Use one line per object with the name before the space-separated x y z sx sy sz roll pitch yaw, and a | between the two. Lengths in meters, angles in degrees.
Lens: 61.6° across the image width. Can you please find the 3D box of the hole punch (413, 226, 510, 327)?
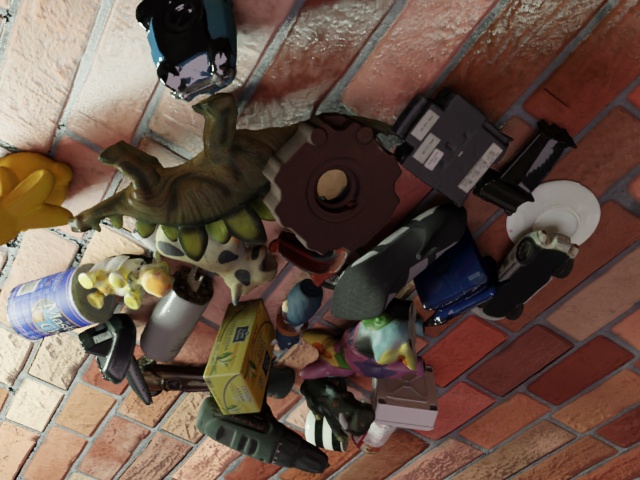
hole punch | 0.198 0.049 0.802 0.142 0.116 0.092 -31 109 24

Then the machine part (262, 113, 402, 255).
machine part | 0.018 -0.067 0.682 0.179 0.056 0.179 -6 113 -15

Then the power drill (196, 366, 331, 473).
power drill | -0.091 0.307 0.948 0.232 0.207 0.086 17 115 -4

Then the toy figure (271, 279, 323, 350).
toy figure | -0.040 0.130 0.915 0.064 0.058 0.154 24 129 -4

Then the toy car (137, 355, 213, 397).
toy car | -0.265 0.272 1.043 0.202 0.053 0.089 4 122 4

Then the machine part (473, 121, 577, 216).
machine part | 0.278 -0.097 0.732 0.084 0.039 0.139 31 124 -9

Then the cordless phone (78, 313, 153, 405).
cordless phone | -0.336 0.227 0.940 0.089 0.147 0.184 -29 109 -24

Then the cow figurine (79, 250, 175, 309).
cow figurine | -0.288 0.056 0.850 0.168 0.098 0.068 -3 119 24

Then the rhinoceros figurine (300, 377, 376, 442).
rhinoceros figurine | 0.035 0.293 0.964 0.073 0.190 0.112 -31 110 -23

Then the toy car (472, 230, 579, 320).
toy car | 0.304 0.057 0.817 0.073 0.056 0.201 21 134 -10

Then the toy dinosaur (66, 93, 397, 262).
toy dinosaur | -0.117 -0.093 0.716 0.472 0.105 0.198 -23 111 4

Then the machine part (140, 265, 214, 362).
machine part | -0.249 0.133 0.925 0.079 0.079 0.243 27 122 -13

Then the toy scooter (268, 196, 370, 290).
toy scooter | -0.002 -0.002 0.807 0.135 0.075 0.183 17 130 -8

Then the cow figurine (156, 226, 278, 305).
cow figurine | -0.158 0.021 0.833 0.195 0.085 0.127 21 119 -12

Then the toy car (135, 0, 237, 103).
toy car | -0.140 -0.231 0.636 0.109 0.161 0.103 -21 165 10

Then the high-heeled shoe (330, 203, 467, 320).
high-heeled shoe | 0.113 0.030 0.809 0.086 0.145 0.249 49 134 -3

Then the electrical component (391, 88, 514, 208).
electrical component | 0.162 -0.126 0.695 0.134 0.058 0.115 34 103 -18

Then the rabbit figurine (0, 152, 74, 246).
rabbit figurine | -0.431 -0.044 0.762 0.162 0.173 0.121 -3 121 13

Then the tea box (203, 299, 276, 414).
tea box | -0.128 0.192 0.898 0.068 0.170 0.098 -10 125 12

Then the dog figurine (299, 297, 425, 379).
dog figurine | 0.060 0.175 0.897 0.219 0.108 0.191 -10 149 18
